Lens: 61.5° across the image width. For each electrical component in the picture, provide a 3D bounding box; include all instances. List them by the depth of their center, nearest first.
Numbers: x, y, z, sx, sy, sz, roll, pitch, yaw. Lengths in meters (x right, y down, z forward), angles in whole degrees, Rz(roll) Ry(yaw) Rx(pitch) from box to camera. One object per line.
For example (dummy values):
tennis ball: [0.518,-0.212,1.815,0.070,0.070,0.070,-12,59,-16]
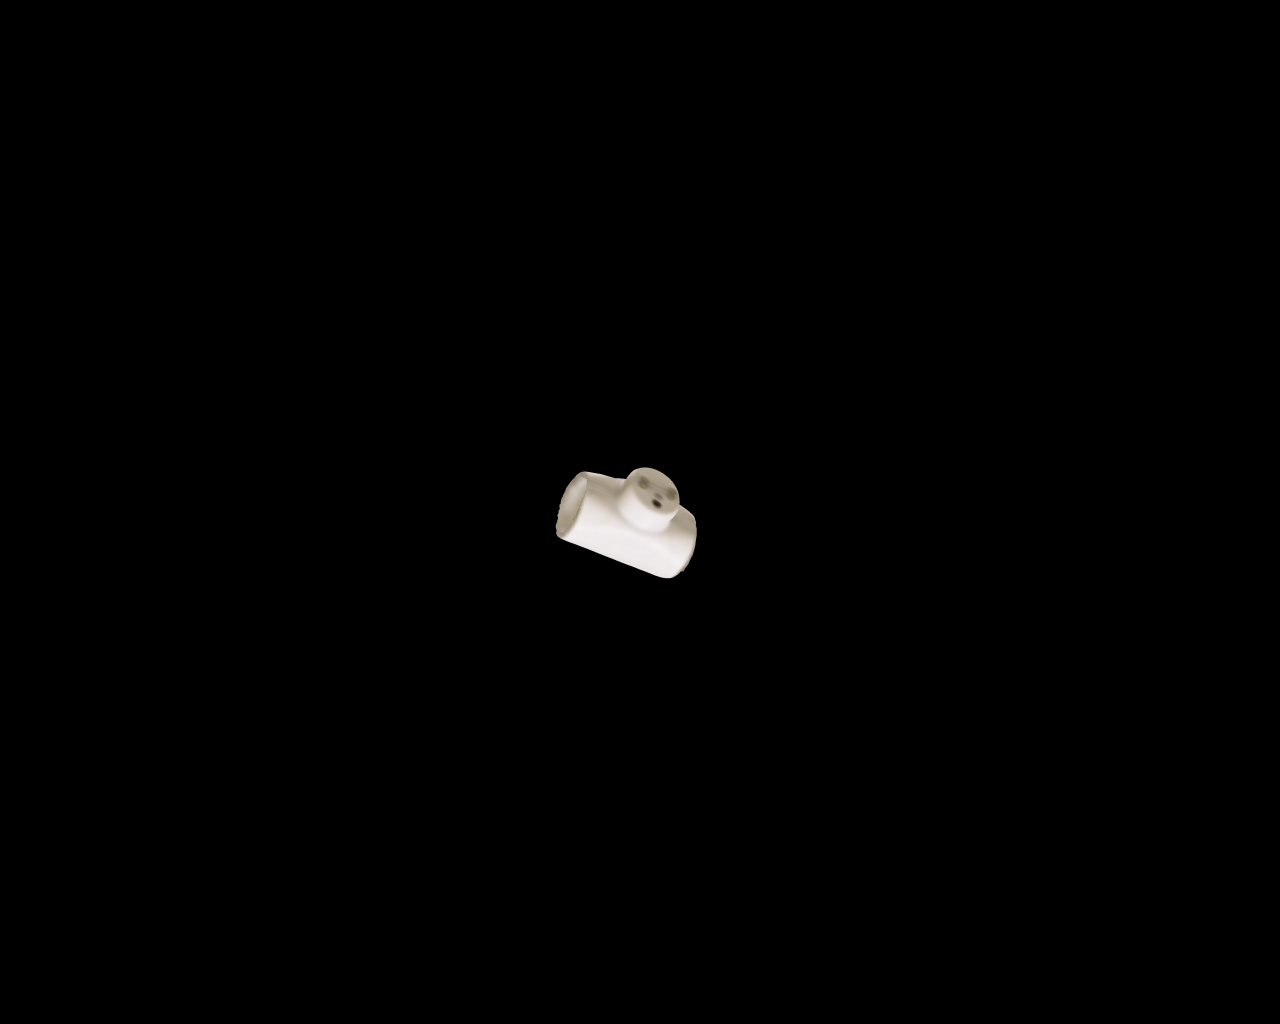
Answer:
electrical component: [0.001,-0.003,0.650,0.077,0.044,0.079,22,-48,-21]
